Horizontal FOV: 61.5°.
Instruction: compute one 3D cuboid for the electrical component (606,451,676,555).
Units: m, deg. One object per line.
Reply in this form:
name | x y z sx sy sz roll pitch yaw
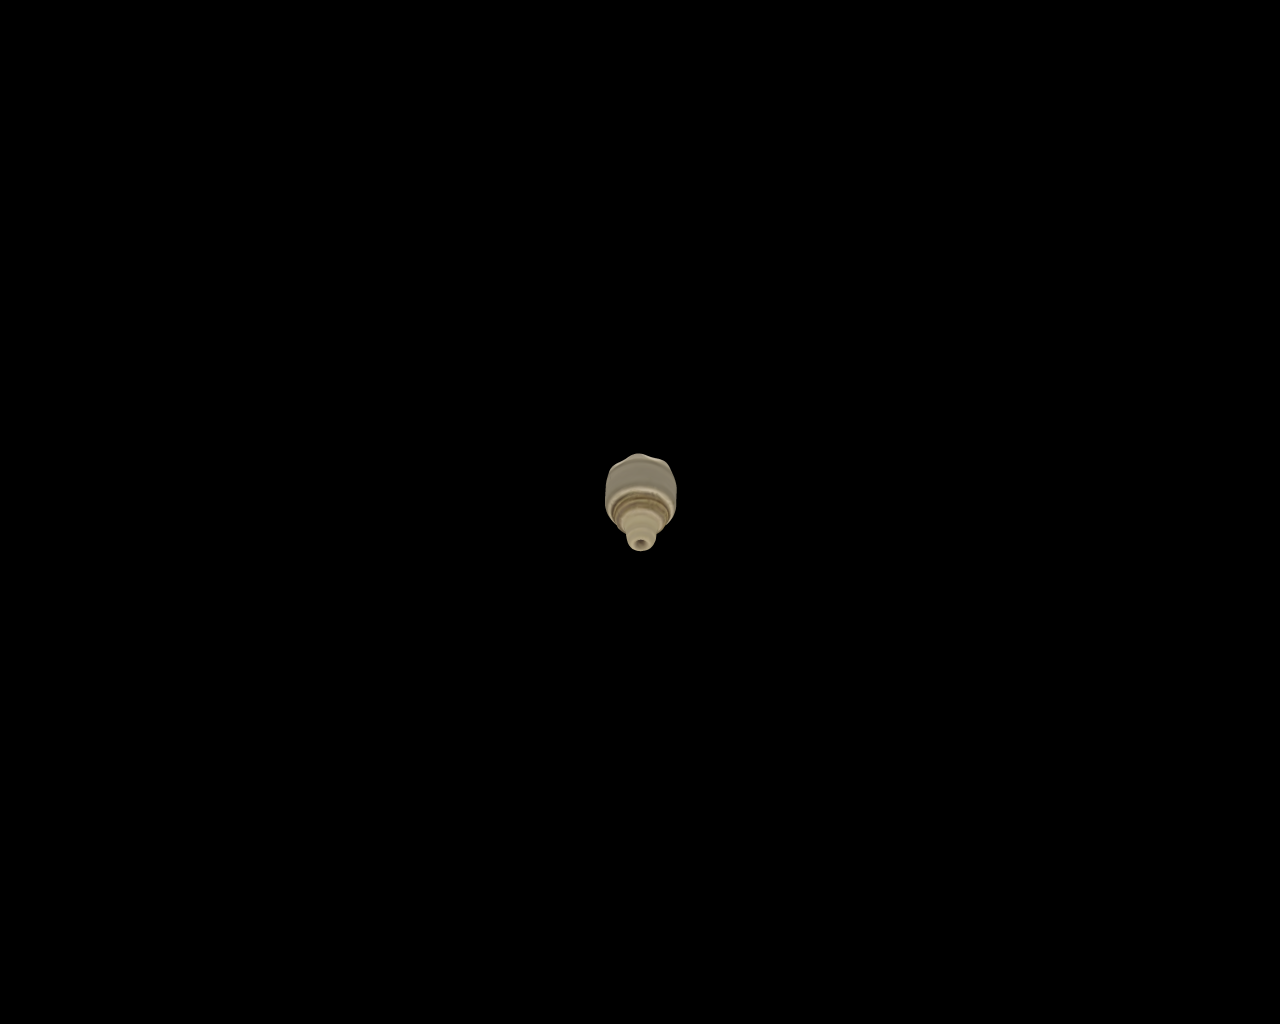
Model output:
electrical component | 0.001 -0.003 0.650 0.043 0.062 0.043 0 -43 0
